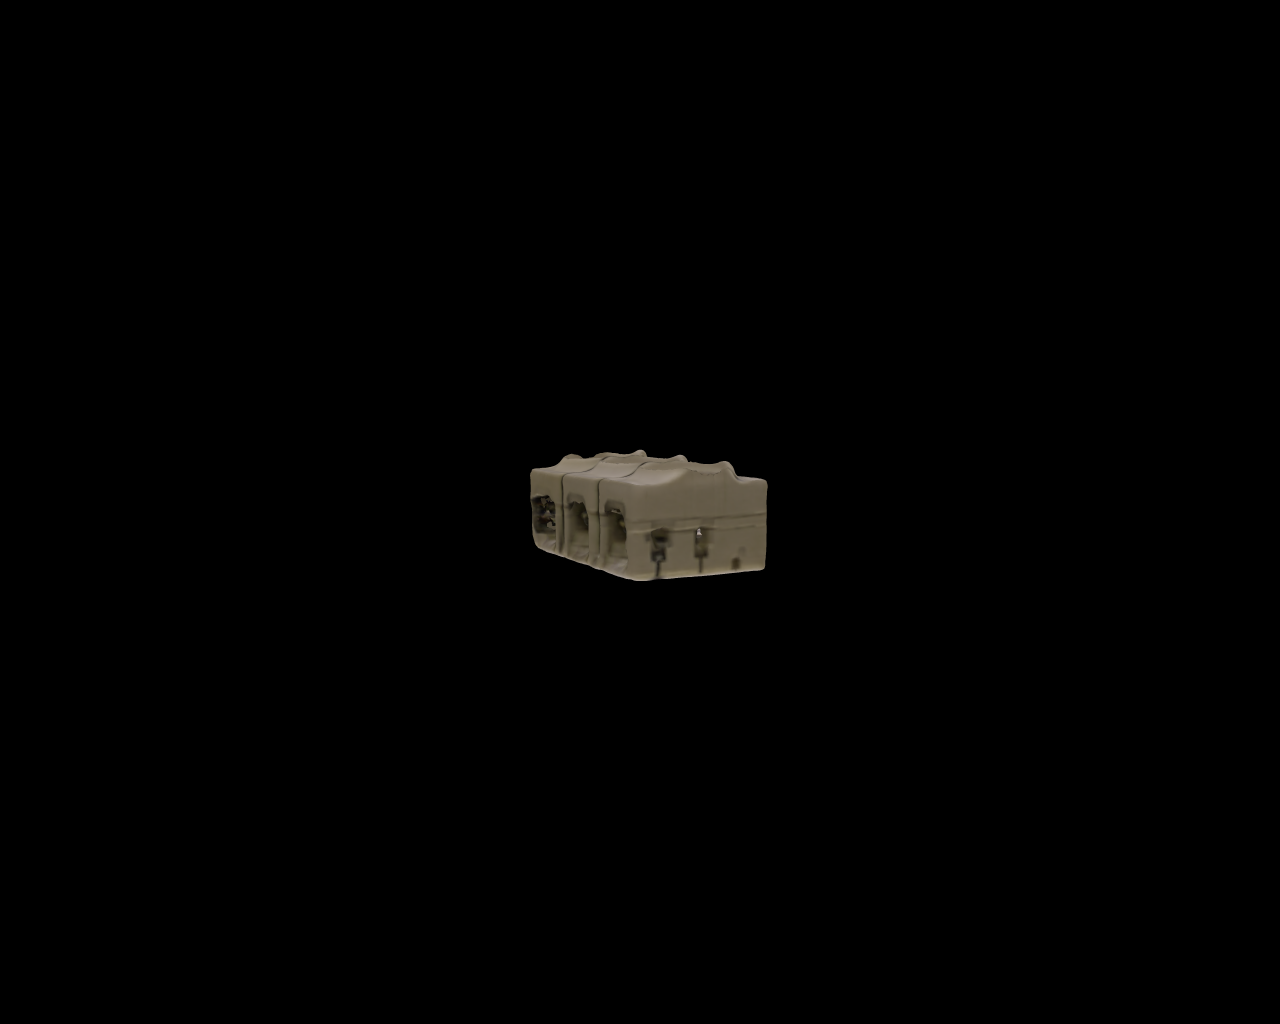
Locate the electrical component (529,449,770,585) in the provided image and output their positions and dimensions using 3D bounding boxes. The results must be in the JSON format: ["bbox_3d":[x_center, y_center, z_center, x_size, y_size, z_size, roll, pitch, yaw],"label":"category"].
[{"bbox_3d":[0.001,-0.003,0.650,0.090,0.061,0.150,-4,8,-27],"label":"electrical component"}]
